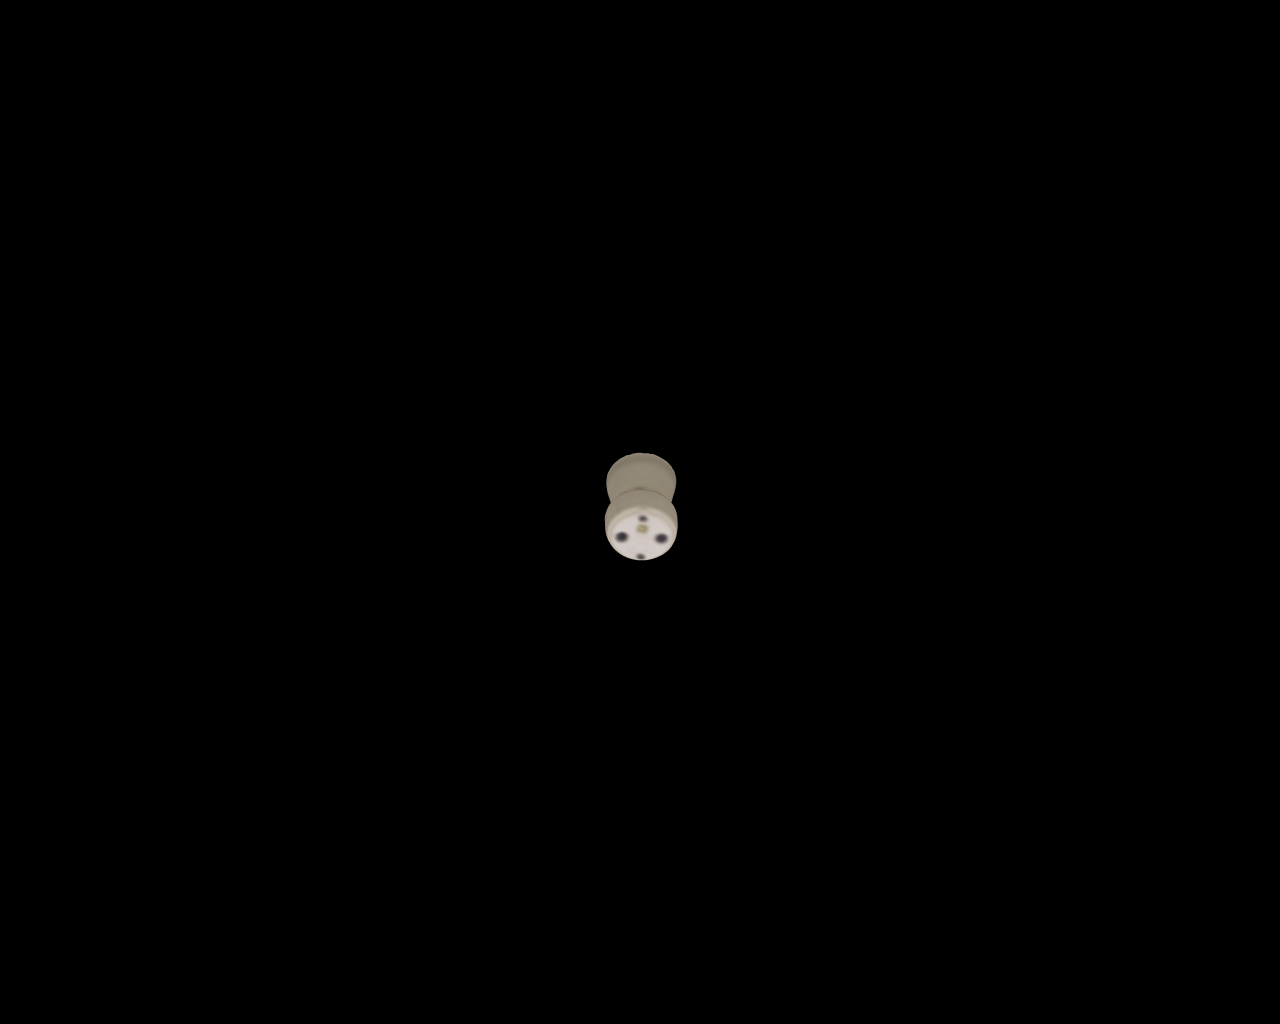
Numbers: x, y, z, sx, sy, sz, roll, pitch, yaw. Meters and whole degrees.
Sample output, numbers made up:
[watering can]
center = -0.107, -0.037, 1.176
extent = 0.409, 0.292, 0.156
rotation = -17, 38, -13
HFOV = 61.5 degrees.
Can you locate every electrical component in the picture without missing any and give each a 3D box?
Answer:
[electrical component]
center = 0.001, -0.003, 0.650
extent = 0.045, 0.044, 0.055
rotation = 0, 40, 0
